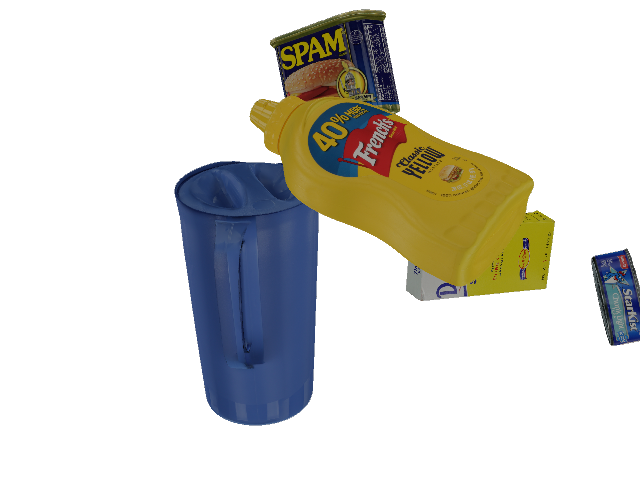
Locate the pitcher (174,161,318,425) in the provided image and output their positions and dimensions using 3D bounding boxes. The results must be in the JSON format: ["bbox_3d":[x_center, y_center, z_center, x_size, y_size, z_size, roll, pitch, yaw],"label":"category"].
[{"bbox_3d":[-0.065,0.056,1.012,0.149,0.243,0.145,-21,32,-34],"label":"pitcher"}]

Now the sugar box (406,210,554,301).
[{"bbox_3d":[0.193,0.018,1.287,0.176,0.093,0.048,-6,21,-22],"label":"sugar box"}]

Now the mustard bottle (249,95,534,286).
[{"bbox_3d":[0.035,-0.046,0.696,0.192,0.058,0.096,28,48,22],"label":"mustard bottle"}]

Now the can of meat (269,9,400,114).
[{"bbox_3d":[0.013,-0.139,0.900,0.102,0.084,0.057,-11,0,38],"label":"can of meat"}]

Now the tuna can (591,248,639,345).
[{"bbox_3d":[0.273,0.052,0.978,0.034,0.086,0.086,-12,-2,11],"label":"tuna can"}]
